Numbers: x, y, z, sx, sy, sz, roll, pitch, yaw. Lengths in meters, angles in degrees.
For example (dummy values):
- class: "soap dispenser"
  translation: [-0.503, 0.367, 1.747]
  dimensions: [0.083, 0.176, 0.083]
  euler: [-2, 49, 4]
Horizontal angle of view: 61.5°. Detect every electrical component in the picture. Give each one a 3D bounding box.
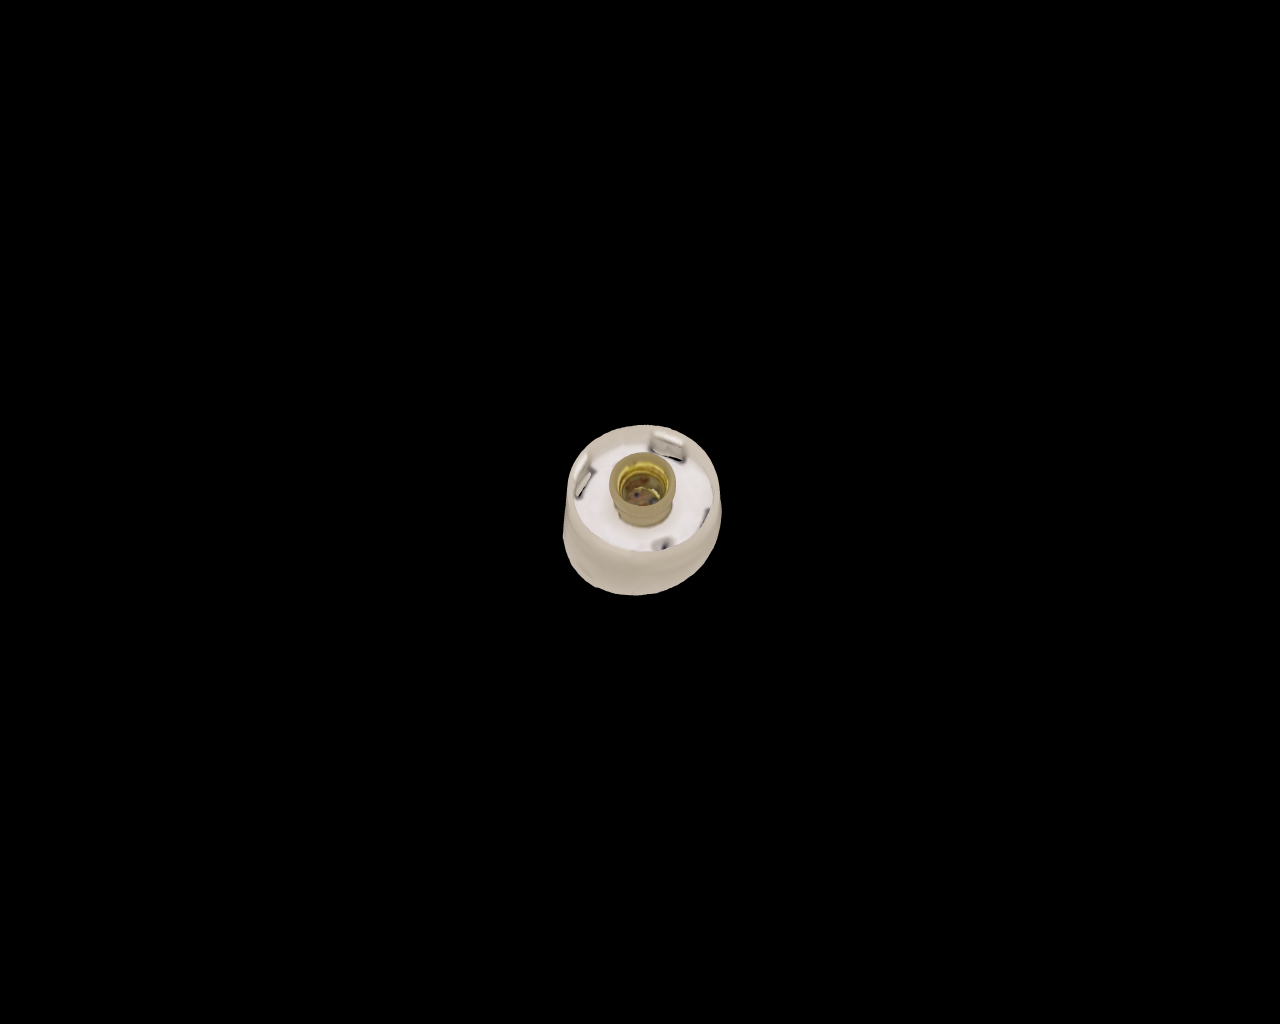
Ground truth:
- class: "electrical component"
  translation: [0.001, -0.003, 0.650]
  dimensions: [0.099, 0.099, 0.064]
  euler: [0, -31, 0]
